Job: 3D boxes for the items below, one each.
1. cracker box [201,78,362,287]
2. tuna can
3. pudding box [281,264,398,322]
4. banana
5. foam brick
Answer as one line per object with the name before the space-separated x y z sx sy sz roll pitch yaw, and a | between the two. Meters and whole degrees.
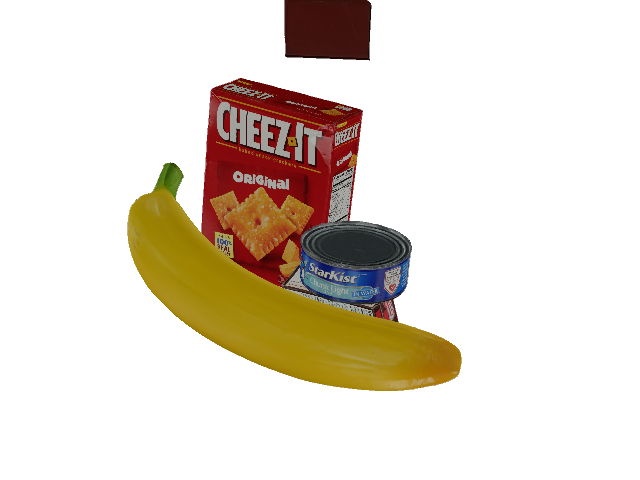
cracker box | -0.050 -0.059 1.210 0.164 0.214 0.072 18 27 24
tuna can | 0.026 0.017 0.824 0.086 0.034 0.086 3 24 -1
pudding box | 0.023 0.078 1.057 0.114 0.090 0.039 12 42 32
banana | -0.029 0.023 0.506 0.198 0.069 0.037 34 -25 26
foam brick | 0.006 -0.192 0.967 0.078 0.051 0.053 2 16 -2
